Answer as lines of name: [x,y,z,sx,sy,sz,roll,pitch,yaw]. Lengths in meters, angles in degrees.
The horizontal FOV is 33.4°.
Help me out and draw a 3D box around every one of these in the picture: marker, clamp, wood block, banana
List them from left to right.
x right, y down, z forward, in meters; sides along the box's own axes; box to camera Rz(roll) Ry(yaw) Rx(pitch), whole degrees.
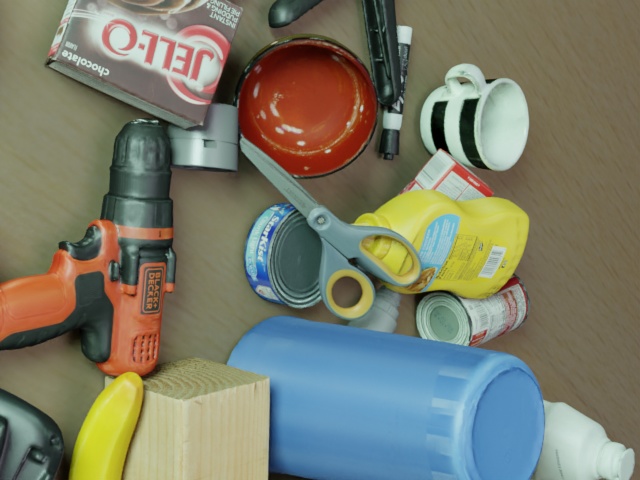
banana: [-0.149,0.187,0.755,0.037,0.070,0.198,-18,108,-65]
wood block: [-0.099,0.201,0.795,0.090,0.090,0.206,-6,101,-47]
clamp: [0.045,-0.229,0.916,0.164,0.036,0.210,37,70,-45]
marker: [0.068,-0.133,0.970,0.020,0.020,0.121,2,95,-47]

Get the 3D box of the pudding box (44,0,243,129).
pudding box: [-0.119,-0.138,0.728,0.113,0.039,0.090,22,79,-23]

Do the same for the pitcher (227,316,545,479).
pitcher: [0.054,0.130,0.831,0.145,0.243,0.149,51,57,-32]

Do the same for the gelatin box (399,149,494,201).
gelatin box: [0.108,-0.032,0.997,0.089,0.030,0.073,-49,136,11]

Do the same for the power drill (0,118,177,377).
power drill: [-0.175,0.008,0.704,0.187,0.057,0.184,-2,98,-47]

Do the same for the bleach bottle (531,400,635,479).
bleach bottle: [0.159,0.174,0.947,0.068,0.251,0.102,-46,127,-32]

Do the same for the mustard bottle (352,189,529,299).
mustard bottle: [0.097,0.003,0.949,0.191,0.058,0.096,5,120,-39]

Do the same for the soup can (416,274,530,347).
soup can: [0.152,0.071,1.058,0.102,0.069,0.068,-16,108,-44]

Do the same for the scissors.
scissors: [-0.006,0.001,0.855,0.201,0.016,0.096,27,106,-28]

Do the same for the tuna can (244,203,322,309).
tuna can: [-0.023,0.012,0.886,0.085,0.034,0.086,-10,104,-46]
